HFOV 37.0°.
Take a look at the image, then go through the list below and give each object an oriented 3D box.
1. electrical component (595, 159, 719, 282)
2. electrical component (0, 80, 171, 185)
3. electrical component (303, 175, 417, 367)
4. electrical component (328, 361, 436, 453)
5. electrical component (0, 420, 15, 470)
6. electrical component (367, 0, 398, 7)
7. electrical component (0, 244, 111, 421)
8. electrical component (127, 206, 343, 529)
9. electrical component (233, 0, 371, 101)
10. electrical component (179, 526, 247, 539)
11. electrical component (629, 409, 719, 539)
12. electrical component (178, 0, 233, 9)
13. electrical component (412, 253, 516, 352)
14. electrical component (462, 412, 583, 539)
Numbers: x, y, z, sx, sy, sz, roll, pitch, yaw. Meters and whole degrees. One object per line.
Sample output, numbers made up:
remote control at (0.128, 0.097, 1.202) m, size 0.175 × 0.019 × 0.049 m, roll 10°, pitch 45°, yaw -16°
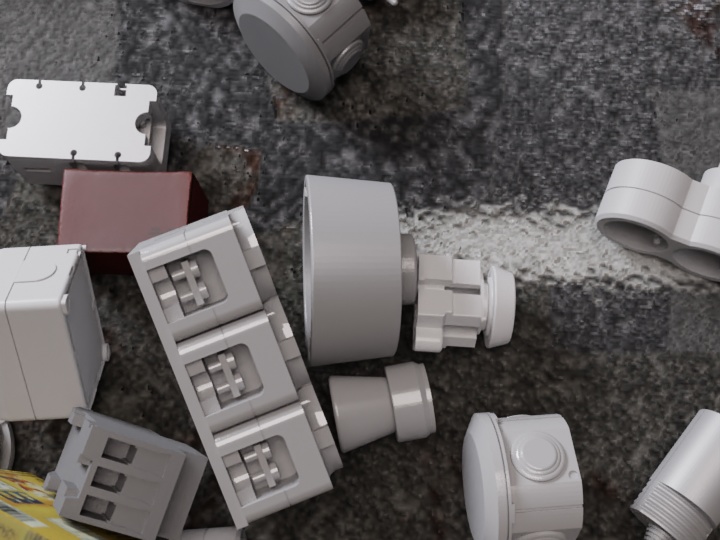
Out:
electrical component at (0.217, -0.036, 0.639) m, size 0.138 × 0.052 × 0.073 m, roll 22°, pitch 76°, yaw 7°
electrical component at (-0.165, -0.081, 0.659) m, size 0.089 × 0.055 × 0.050 m, roll 3°, pitch 74°, yaw 2°
electrical component at (0.000, 0.000, 0.609) m, size 0.060 × 0.108 × 0.108 m, roll -1°, pitch 74°, yaw -5°
electrical component at (0.013, 0.078, 0.616) m, size 0.055 × 0.045 × 0.045 m, roll -10°, pitch 74°, yaw -2°
electrical component at (-0.243, 0.102, 0.612) m, size 0.080 × 0.051 × 0.080 m, roll 0°, pitch 74°, yaw 1°
electrical component at (0.001, -0.201, 0.696) m, size 0.079 × 0.043 × 0.077 m, roll 41°, pitch 79°, yaw 11°
electrical component at (-0.182, 0.041, 0.609) m, size 0.061 × 0.096 × 0.061 m, roll -3°, pitch 32°, yaw 1°
electrical component at (-0.065, 0.047, 0.578) m, size 0.062 × 0.089 × 0.150 m, roll -21°, pitch 98°, yaw -5°
electrical component at (-0.036, -0.149, 0.664) m, size 0.080 × 0.080 × 0.051 m, roll 42°, pitch 74°, yaw 12°
electrical component at (-0.097, 0.210, 0.577) m, size 0.074 × 0.052 × 0.138 m, roll -4°, pitch 75°, yaw 0°
electrical component at (0.185, 0.123, 0.600) m, size 0.043 × 0.043 × 0.081 m, roll 38°, pitch 78°, yaw 11°
electrical component at (-0.101, -0.208, 0.697) m, size 0.089 × 0.050 × 0.055 m, roll 10°, pitch 75°, yaw 4°
electrical component at (0.060, 0.020, 0.628) m, size 0.055 × 0.048 × 0.066 m, roll 4°, pitch 52°, yaw 0°
electrical component at (0.086, 0.117, 0.586) m, size 0.051 × 0.080 × 0.080 m, roll -3°, pitch 74°, yaw -5°
